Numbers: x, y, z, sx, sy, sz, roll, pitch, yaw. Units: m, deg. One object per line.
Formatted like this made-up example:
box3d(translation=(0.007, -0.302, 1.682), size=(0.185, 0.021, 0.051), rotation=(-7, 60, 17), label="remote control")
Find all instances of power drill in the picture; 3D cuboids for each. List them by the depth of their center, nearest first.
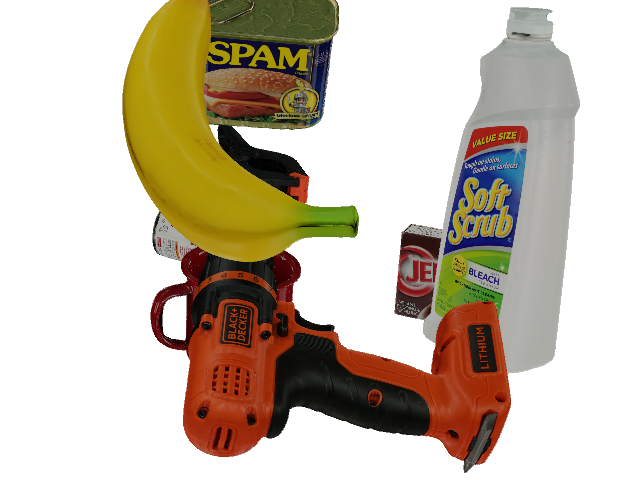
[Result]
box3d(translation=(0.014, 0.061, 0.647), size=(0.187, 0.057, 0.184), rotation=(8, 40, -6), label="power drill")

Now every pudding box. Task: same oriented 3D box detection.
box3d(translation=(0.134, 0.038, 1.074), size=(0.114, 0.090, 0.039), rotation=(10, 22, 17), label="pudding box")

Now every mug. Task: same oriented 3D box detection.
box3d(translation=(-0.075, 0.057, 0.833), size=(0.117, 0.081, 0.093), rotation=(-7, 27, -25), label="mug")

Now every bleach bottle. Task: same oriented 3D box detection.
box3d(translation=(0.132, -0.038, 0.762), size=(0.067, 0.251, 0.103), rotation=(-10, 21, -35), label="bleach bottle")

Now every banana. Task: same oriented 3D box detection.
box3d(translation=(-0.053, -0.050, 0.474), size=(0.069, 0.037, 0.198), rotation=(-17, 47, -17), label="banana")

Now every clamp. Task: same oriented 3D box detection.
box3d(translation=(-0.088, -0.072, 1.047), size=(0.120, 0.039, 0.172), rotation=(-26, 36, -35), label="clamp")

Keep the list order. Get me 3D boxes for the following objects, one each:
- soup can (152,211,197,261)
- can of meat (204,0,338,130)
box3d(translation=(-0.136, -0.004, 1.250), size=(0.102, 0.068, 0.068), rotation=(13, 4, 18), label="soup can")
box3d(translation=(-0.042, -0.126, 0.740), size=(0.102, 0.057, 0.084), rotation=(4, -43, -4), label="can of meat")
